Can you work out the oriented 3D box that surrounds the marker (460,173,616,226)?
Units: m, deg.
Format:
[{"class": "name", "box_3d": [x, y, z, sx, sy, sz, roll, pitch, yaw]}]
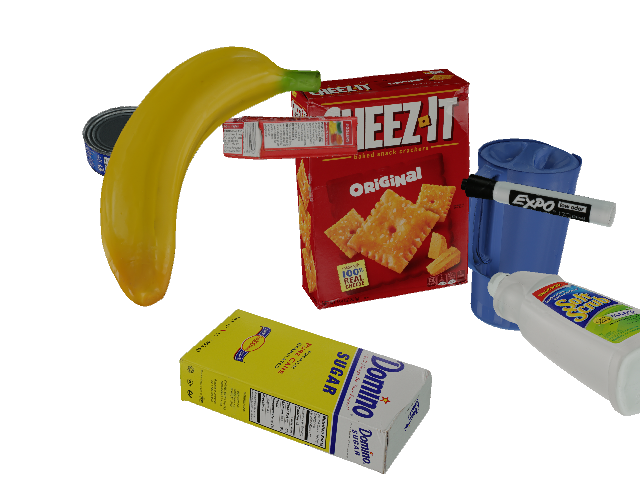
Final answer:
[{"class": "marker", "box_3d": [0.166, -0.032, 0.826, 0.121, 0.020, 0.020, 14, 6, 26]}]

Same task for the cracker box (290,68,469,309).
[{"class": "cracker box", "box_3d": [0.062, -0.051, 1.049, 0.164, 0.214, 0.072, -8, 22, -14]}]

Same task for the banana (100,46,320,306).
[{"class": "banana", "box_3d": [-0.066, -0.048, 0.532, 0.070, 0.037, 0.197, 17, 46, 15]}]

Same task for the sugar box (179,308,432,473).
[{"class": "sugar box", "box_3d": [-0.011, 0.111, 0.824, 0.176, 0.048, 0.093, 13, 29, 22]}]

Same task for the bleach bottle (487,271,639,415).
[{"class": "bleach bottle", "box_3d": [0.243, 0.084, 1.045, 0.102, 0.068, 0.251, -16, 23, -24]}]

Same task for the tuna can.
[{"class": "tuna can", "box_3d": [-0.195, -0.098, 1.077, 0.086, 0.034, 0.086, 0, 41, 0]}]

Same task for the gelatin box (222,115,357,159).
[{"class": "gelatin box", "box_3d": [-0.023, -0.074, 0.761, 0.073, 0.030, 0.089, -4, 7, -21]}]

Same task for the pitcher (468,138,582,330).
[{"class": "pitcher", "box_3d": [0.257, -0.004, 1.423, 0.149, 0.243, 0.145, 5, 24, 4]}]
